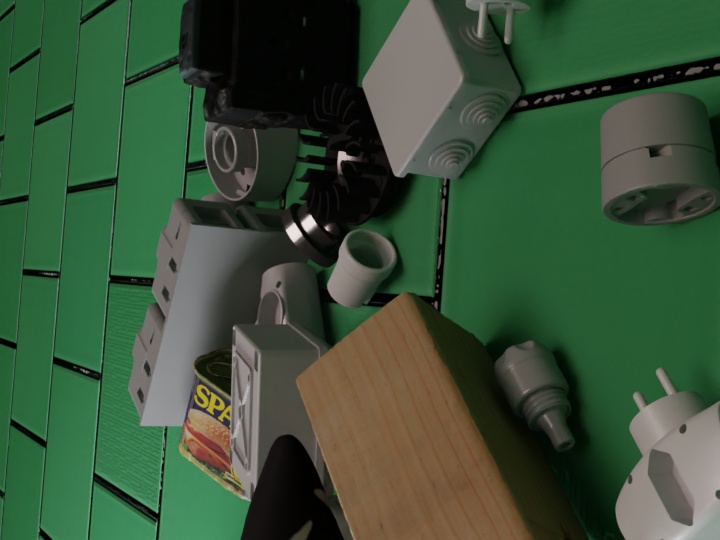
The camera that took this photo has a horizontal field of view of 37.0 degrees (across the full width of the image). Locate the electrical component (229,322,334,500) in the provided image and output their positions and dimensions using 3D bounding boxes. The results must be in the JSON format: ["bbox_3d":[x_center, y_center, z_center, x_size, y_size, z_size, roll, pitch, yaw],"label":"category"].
[{"bbox_3d":[-0.056,0.098,0.754,0.109,0.056,0.108,-156,68,-73],"label":"electrical component"}]

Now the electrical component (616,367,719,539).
[{"bbox_3d":[0.148,0.082,0.487,0.077,0.043,0.079,-58,40,38],"label":"electrical component"}]

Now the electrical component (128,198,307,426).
[{"bbox_3d":[-0.122,0.037,0.906,0.060,0.105,0.186,49,127,52],"label":"electrical component"}]

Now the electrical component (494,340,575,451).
[{"bbox_3d":[0.099,0.070,0.585,0.035,0.035,0.061,-59,41,38],"label":"electrical component"}]

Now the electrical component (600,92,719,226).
[{"bbox_3d":[0.141,-0.052,0.510,0.055,0.055,0.047,-29,57,56],"label":"electrical component"}]

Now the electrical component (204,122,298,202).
[{"bbox_3d":[-0.092,-0.108,0.943,0.099,0.064,0.099,16,110,50],"label":"electrical component"}]

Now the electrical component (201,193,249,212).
[{"bbox_3d":[-0.114,-0.032,0.966,0.079,0.043,0.077,-23,66,57],"label":"electrical component"}]

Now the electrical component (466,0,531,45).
[{"bbox_3d":[0.080,-0.169,0.611,0.043,0.077,0.079,6,91,60],"label":"electrical component"}]

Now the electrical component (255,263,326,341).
[{"bbox_3d":[-0.060,0.045,0.857,0.079,0.044,0.077,-39,53,50],"label":"electrical component"}]

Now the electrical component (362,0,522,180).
[{"bbox_3d":[0.051,-0.116,0.683,0.099,0.048,0.099,-54,41,42],"label":"electrical component"}]

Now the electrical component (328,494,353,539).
[{"bbox_3d":[-0.008,0.201,0.725,0.096,0.061,0.061,39,119,56],"label":"electrical component"}]

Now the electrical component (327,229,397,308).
[{"bbox_3d":[0.000,0.000,0.766,0.046,0.040,0.040,119,143,-45],"label":"electrical component"}]
